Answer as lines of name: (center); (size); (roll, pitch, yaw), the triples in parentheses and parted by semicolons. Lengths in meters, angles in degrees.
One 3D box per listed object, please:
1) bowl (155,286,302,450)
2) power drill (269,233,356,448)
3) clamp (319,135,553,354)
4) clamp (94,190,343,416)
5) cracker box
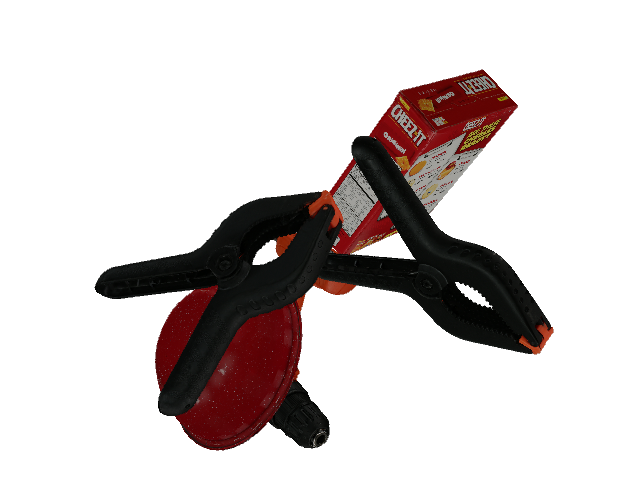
bowl: (-0.091, 0.094, 0.908); (0.055, 0.162, 0.162); (27, -18, -40)
power drill: (-0.025, 0.099, 1.107); (0.057, 0.188, 0.185); (13, 17, -44)
clamp: (0.089, 0.016, 0.838); (0.210, 0.165, 0.036); (29, 51, 17)
clamp: (-0.057, 0.034, 0.686); (0.171, 0.120, 0.039); (-29, -28, 6)
cracker box: (0.104, -0.090, 1.224); (0.163, 0.072, 0.214); (-22, -24, -45)
